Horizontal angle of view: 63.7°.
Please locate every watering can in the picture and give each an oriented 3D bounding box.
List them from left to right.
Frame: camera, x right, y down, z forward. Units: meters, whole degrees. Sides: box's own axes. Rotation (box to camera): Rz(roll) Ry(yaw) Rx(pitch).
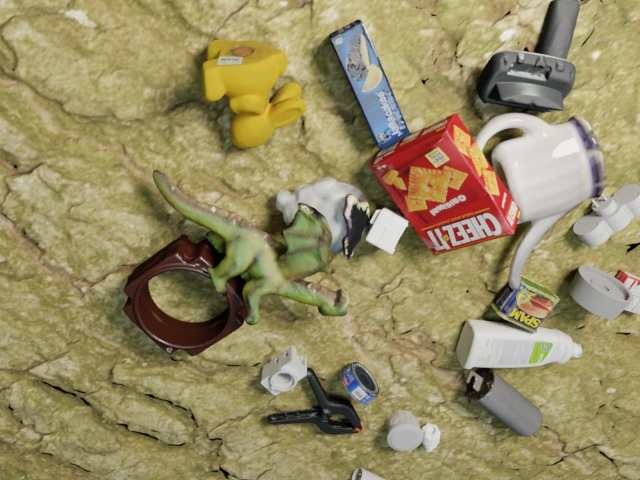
[{"bbox_3d":[0.391,-0.077,0.917,0.223,0.106,0.342,-20,116,10],"label":"watering can"}]

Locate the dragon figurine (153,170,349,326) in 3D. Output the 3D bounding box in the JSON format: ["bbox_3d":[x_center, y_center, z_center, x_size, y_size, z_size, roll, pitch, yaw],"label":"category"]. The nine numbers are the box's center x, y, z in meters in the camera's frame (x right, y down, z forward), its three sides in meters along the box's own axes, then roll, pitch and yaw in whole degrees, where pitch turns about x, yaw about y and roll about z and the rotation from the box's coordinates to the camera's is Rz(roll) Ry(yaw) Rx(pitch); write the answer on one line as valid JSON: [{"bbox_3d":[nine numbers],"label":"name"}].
[{"bbox_3d":[-0.088,0.004,0.890,0.240,0.125,0.405,-26,114,25],"label":"dragon figurine"}]

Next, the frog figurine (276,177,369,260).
[{"bbox_3d":[0.003,-0.047,0.932,0.160,0.125,0.134,15,130,31],"label":"frog figurine"}]
